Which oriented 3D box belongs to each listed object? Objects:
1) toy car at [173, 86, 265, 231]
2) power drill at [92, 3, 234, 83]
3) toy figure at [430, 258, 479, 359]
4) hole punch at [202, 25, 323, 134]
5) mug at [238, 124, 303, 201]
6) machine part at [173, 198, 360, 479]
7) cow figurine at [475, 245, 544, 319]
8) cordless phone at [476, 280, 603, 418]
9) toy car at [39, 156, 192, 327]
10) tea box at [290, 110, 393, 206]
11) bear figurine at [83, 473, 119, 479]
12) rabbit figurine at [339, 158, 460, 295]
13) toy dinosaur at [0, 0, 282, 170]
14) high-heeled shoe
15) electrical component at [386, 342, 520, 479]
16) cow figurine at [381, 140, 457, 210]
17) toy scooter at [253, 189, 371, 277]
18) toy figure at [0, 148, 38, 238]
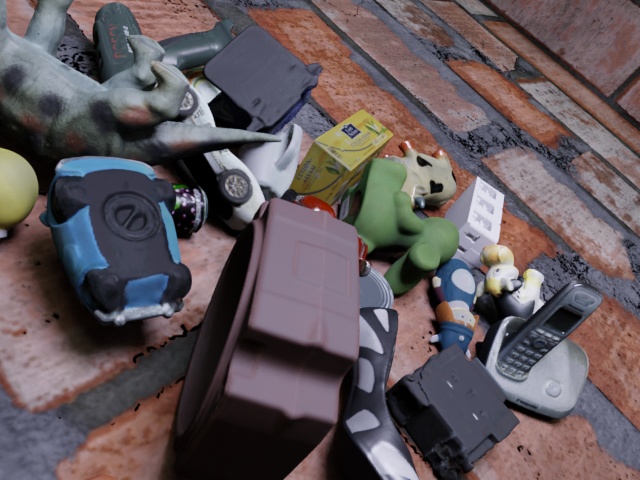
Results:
[{"bbox_3d":[-0.137,-0.103,0.639,0.056,0.073,0.201,-33,92,-35],"label":"toy car"},{"bbox_3d":[-0.198,-0.230,0.742,0.207,0.086,0.232,-21,69,-24],"label":"power drill"},{"bbox_3d":[0.181,0.090,0.723,0.064,0.057,0.154,2,41,9],"label":"toy figure"},{"bbox_3d":[-0.080,-0.189,0.693,0.116,0.092,0.142,40,64,1],"label":"hole punch"},{"bbox_3d":[-0.062,-0.097,0.704,0.080,0.109,0.107,37,43,-32],"label":"mug"},{"bbox_3d":[-0.048,0.082,0.443,0.087,0.201,0.201,19,41,-14],"label":"machine part"},{"bbox_3d":[0.275,0.088,0.761,0.167,0.068,0.098,44,59,-14],"label":"cow figurine"},{"bbox_3d":[0.296,0.127,0.664,0.146,0.184,0.089,25,35,-13],"label":"cordless phone"},{"bbox_3d":[-0.188,0.010,0.494,0.109,0.103,0.161,-8,69,-43],"label":"toy car"},{"bbox_3d":[0.032,-0.118,0.796,0.068,0.098,0.169,39,37,4],"label":"tea box"},{"bbox_3d":[-0.136,0.243,0.304,0.120,0.132,0.196,-10,74,-41],"label":"bear figurine"},{"bbox_3d":[0.120,-0.012,0.730,0.170,0.121,0.159,20,47,-15],"label":"rabbit figurine"},{"bbox_3d":[-0.257,-0.137,0.538,0.405,0.192,0.131,33,21,-4],"label":"toy dinosaur"},{"bbox_3d":[0.075,0.161,0.519,0.145,0.086,0.249,-21,42,-22],"label":"high-heeled shoe"},{"bbox_3d":[0.152,0.184,0.601,0.134,0.058,0.115,-18,64,-45],"label":"electrical component"},{"bbox_3d":[0.151,-0.090,0.862,0.195,0.085,0.127,1,61,-47],"label":"cow figurine"},{"bbox_3d":[-0.001,-0.002,0.625,0.135,0.075,0.184,25,11,2],"label":"toy scooter"},{"bbox_3d":[-0.343,-0.057,0.461,0.180,0.089,0.082,22,48,-20],"label":"toy figure"}]
